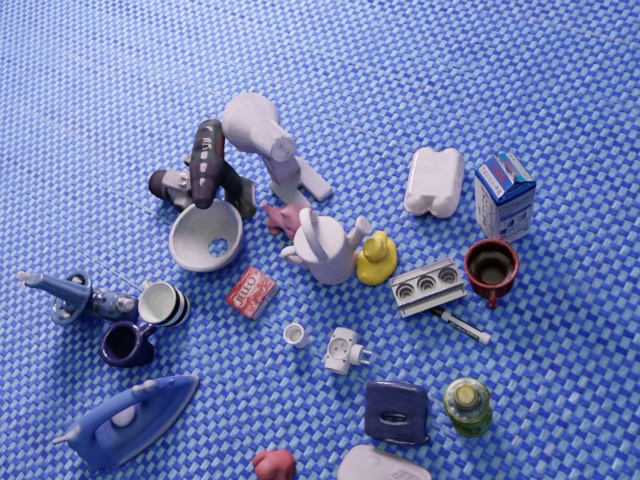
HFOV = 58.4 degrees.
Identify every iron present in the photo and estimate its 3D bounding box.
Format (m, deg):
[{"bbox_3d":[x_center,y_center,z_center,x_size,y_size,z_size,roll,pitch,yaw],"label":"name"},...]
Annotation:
[{"bbox_3d":[-0.360,0.319,1.070,0.258,0.142,0.118,-36,61,-2],"label":"iron"}]

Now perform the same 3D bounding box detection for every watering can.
[{"bbox_3d":[0.009,0.002,1.077,0.173,0.194,0.100,-36,61,-2],"label":"watering can"}]

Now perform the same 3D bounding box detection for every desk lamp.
[{"bbox_3d":[-0.089,-0.181,1.180,0.118,0.214,0.202,-42,62,-5],"label":"desk lamp"}]

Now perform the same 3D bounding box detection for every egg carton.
[{"bbox_3d":[0.228,-0.114,1.138,0.107,0.069,0.150,6,68,19],"label":"egg carton"}]

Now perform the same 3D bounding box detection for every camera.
[{"bbox_3d":[-0.313,-0.134,1.288,0.136,0.101,0.143,16,71,22],"label":"camera"}]

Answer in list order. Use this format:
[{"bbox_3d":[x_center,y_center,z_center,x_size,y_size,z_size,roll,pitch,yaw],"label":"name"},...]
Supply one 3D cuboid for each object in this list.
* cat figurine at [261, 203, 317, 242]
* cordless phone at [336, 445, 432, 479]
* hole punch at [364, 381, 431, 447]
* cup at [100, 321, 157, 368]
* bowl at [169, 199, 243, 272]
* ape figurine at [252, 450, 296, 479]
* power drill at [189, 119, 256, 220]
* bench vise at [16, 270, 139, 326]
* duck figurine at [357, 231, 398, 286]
[{"bbox_3d":[-0.063,-0.045,1.164,0.127,0.118,0.067,22,74,24],"label":"cat figurine"},{"bbox_3d":[0.091,0.374,0.886,0.147,0.185,0.094,12,70,21],"label":"cordless phone"},{"bbox_3d":[0.131,0.293,0.966,0.108,0.091,0.101,2,67,17],"label":"hole punch"},{"bbox_3d":[-0.365,0.210,1.148,0.118,0.095,0.091,-33,61,0],"label":"cup"},{"bbox_3d":[-0.230,0.001,1.217,0.167,0.075,0.167,-6,64,14],"label":"bowl"},{"bbox_3d":[-0.083,0.394,0.982,0.076,0.092,0.077,-31,61,1],"label":"ape figurine"},{"bbox_3d":[-0.205,-0.126,1.191,0.075,0.209,0.229,-13,63,11],"label":"power drill"},{"bbox_3d":[-0.483,0.104,1.161,0.207,0.220,0.121,-13,63,11],"label":"bench vise"},{"bbox_3d":[0.104,0.031,1.098,0.077,0.086,0.105,22,74,24],"label":"duck figurine"}]
